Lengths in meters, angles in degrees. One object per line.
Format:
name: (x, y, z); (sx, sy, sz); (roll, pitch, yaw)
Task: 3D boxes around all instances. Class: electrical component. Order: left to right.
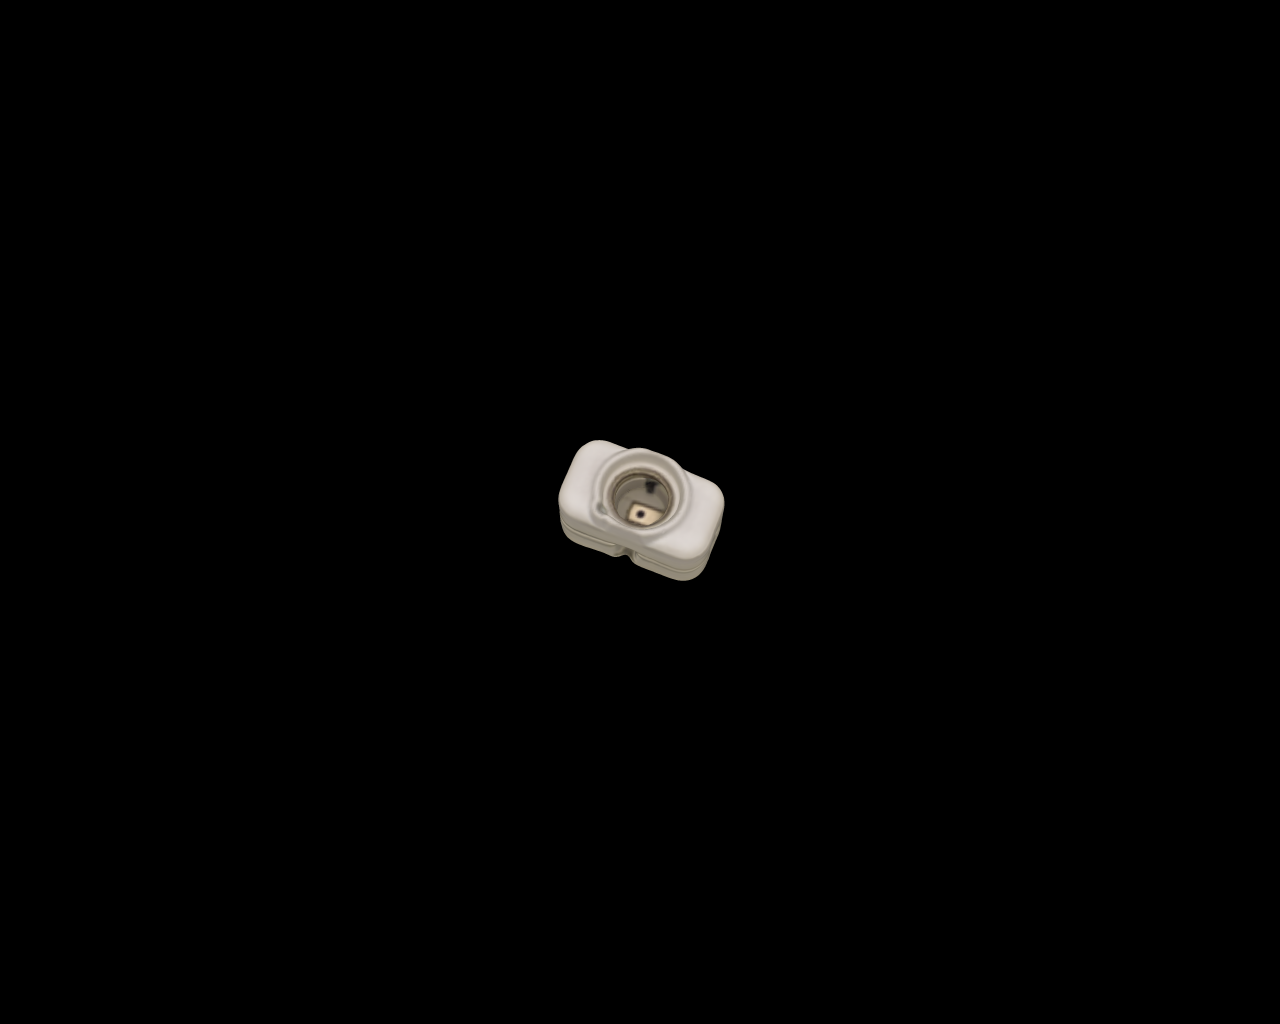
electrical component: (0.001, -0.003, 0.650); (0.095, 0.054, 0.059); (21, -18, 7)
